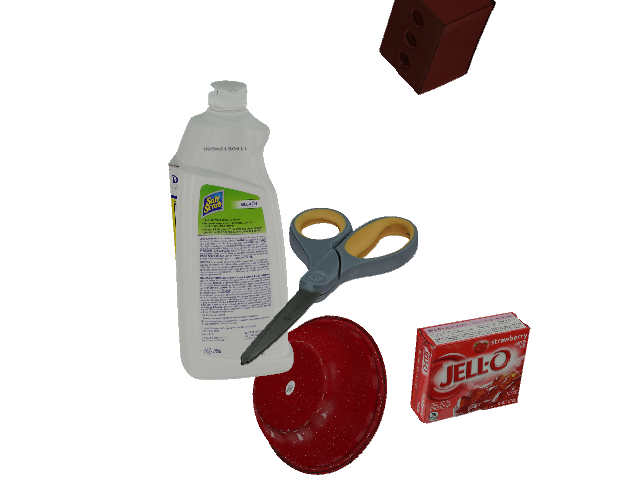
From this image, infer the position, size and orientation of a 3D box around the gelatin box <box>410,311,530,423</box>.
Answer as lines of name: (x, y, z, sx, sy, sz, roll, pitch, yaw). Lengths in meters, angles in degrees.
gelatin box: (0.117, 0.100, 0.842, 0.089, 0.073, 0.030, -8, 30, -21)

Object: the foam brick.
foam brick: (0.085, -0.157, 0.790, 0.051, 0.053, 0.078, -29, -24, -26)

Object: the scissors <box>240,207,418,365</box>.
scissors: (-0.014, 0.020, 0.681, 0.096, 0.016, 0.201, 22, 33, 34)

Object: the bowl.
bowl: (-0.015, 0.149, 1.060, 0.162, 0.162, 0.055, 0, -15, 40)

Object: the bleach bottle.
bleach bottle: (-0.071, -0.008, 0.902, 0.102, 0.251, 0.068, -4, 21, -17)

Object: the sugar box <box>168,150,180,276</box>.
sugar box: (-0.122, -0.035, 1.143, 0.048, 0.176, 0.093, 13, 42, 15)
